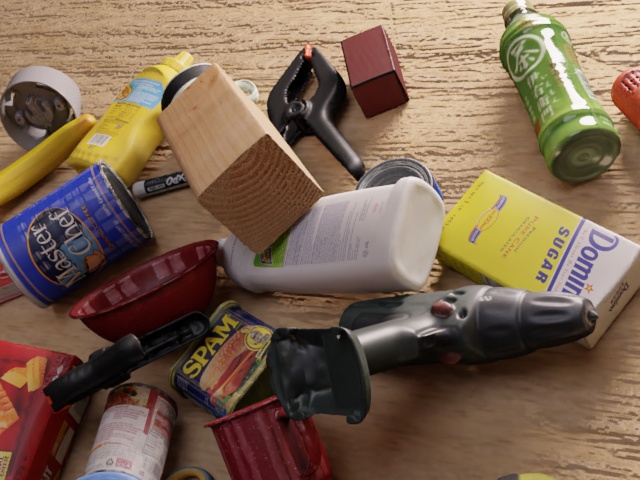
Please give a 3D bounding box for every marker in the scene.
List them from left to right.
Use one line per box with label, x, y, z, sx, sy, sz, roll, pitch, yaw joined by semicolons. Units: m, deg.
marker;-0.153;-0.069;1.194;0.121;0.020;0.020;-13;51;18

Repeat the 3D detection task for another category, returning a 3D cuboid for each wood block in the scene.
wood block;-0.085;-0.085;1.057;0.090;0.090;0.206;-43;33;5

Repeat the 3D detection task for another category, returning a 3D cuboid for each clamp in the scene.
clamp;-0.181;0.111;0.973;0.172;0.120;0.039;-28;80;36
clamp;-0.028;-0.126;1.161;0.165;0.036;0.210;-15;50;20

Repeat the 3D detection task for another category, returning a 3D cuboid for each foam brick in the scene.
foam brick;0.058;-0.182;1.148;0.051;0.053;0.078;-20;49;13

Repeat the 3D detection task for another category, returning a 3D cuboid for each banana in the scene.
banana;-0.349;-0.085;1.281;0.197;0.037;0.070;-37;10;-8

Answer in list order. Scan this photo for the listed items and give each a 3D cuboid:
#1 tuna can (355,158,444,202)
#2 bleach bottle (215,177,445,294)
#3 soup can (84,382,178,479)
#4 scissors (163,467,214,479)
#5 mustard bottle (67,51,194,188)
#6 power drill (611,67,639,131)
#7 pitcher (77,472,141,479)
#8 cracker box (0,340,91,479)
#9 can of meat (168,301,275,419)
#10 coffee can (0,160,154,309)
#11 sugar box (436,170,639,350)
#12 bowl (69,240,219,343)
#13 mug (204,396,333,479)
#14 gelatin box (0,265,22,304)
tuna can;0.076;-0.038;1.045;0.086;0.033;0.086;-13;52;17
bleach bottle;-0.007;0.001;1.016;0.251;0.068;0.102;-3;62;42
soup can;-0.171;0.190;0.965;0.069;0.068;0.102;-13;39;18
scissors;-0.176;0.250;0.971;0.202;0.016;0.096;-3;54;26
mustard bottle;-0.209;-0.147;1.254;0.096;0.058;0.191;14;64;44
power drill;0.378;-0.129;0.942;0.187;0.057;0.184;-32;48;2
pitcher;-0.101;0.247;0.782;0.145;0.242;0.149;-3;61;21
cracker box;-0.351;0.178;1.049;0.214;0.072;0.164;9;60;15
can of meat;-0.076;0.119;0.991;0.084;0.057;0.102;27;71;36
coffee can;-0.265;-0.006;1.149;0.140;0.102;0.103;-33;48;1
sugar box;0.190;0.013;0.940;0.176;0.048;0.093;30;76;41
bowl;-0.162;0.059;1.051;0.162;0.055;0.162;-23;12;5
mug;-0.034;0.172;0.885;0.117;0.093;0.081;-30;80;53
gelatin box;-0.373;0.038;1.220;0.089;0.030;0.073;-21;50;12
